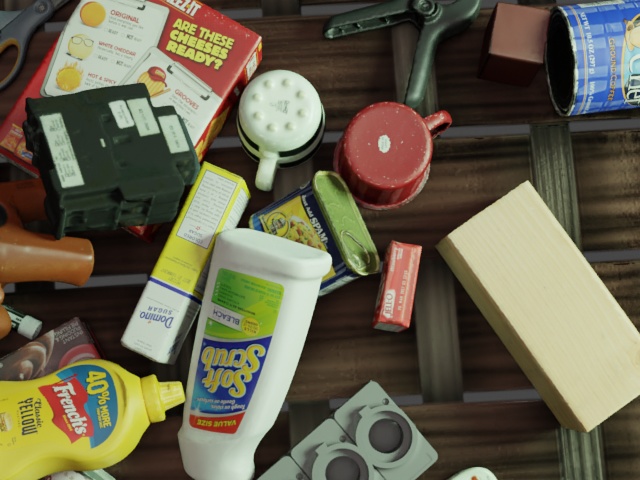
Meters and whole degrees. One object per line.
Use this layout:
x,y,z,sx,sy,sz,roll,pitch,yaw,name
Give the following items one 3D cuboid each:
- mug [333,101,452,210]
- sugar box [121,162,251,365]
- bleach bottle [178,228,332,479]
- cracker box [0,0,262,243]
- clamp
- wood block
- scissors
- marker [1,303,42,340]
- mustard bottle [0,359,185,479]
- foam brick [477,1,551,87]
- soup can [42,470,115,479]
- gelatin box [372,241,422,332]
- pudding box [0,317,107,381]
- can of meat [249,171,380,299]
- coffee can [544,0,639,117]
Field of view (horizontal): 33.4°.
0.070,-0.085,0.982,0.117,0.081,0.093,-28,84,-4,mug
-0.119,0.024,0.962,0.048,0.093,0.176,26,83,4,sugar box
-0.066,0.122,0.937,0.103,0.068,0.251,17,103,22,bleach bottle
-0.175,-0.130,0.993,0.164,0.072,0.213,30,82,2,cracker box
0.102,-0.206,1.020,0.171,0.039,0.120,-36,85,-5,clamp
0.203,0.060,0.961,0.091,0.090,0.206,-35,85,-5,wood block
-0.288,-0.228,1.032,0.096,0.016,0.201,35,84,4,scissors
-0.316,0.059,0.993,0.121,0.020,0.020,25,83,3,marker
-0.212,0.154,0.919,0.191,0.058,0.096,-13,57,-7,mustard bottle
0.181,-0.182,0.998,0.051,0.078,0.053,11,83,2,foam brick
-0.229,0.248,0.944,0.068,0.068,0.102,33,83,4,soup can
0.068,0.044,0.962,0.030,0.089,0.073,10,83,1,gelatin box
-0.245,0.136,0.973,0.113,0.039,0.090,-30,84,-4,pudding box
-0.006,0.001,0.968,0.084,0.057,0.102,-29,80,28,can of meat
0.288,-0.172,0.985,0.140,0.103,0.103,-7,83,-1,coffee can
